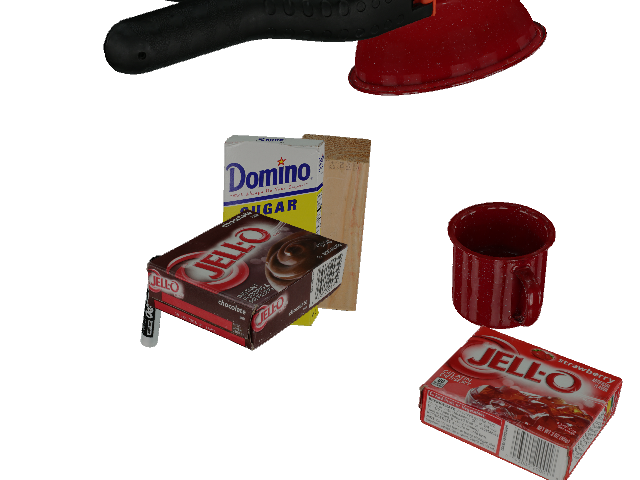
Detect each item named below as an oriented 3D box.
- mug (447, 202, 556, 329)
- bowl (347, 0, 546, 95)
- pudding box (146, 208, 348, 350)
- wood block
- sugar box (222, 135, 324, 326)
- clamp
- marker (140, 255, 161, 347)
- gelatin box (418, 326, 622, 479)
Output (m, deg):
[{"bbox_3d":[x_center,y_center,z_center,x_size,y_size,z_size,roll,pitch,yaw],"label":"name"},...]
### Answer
[{"bbox_3d":[0.163,0.030,0.937,0.093,0.081,0.117,-13,35,-15],"label":"mug"},{"bbox_3d":[0.094,-0.171,0.846,0.162,0.055,0.162,-14,24,6],"label":"bowl"},{"bbox_3d":[-0.048,0.023,0.726,0.090,0.039,0.113,21,29,27],"label":"pudding box"},{"bbox_3d":[0.012,-0.024,1.379,0.090,0.206,0.090,5,25,1],"label":"wood block"},{"bbox_3d":[-0.047,-0.010,1.025,0.093,0.176,0.048,3,15,8],"label":"sugar box"},{"bbox_3d":[-0.026,-0.114,0.515,0.171,0.039,0.120,-2,40,1],"label":"clamp"},{"bbox_3d":[-0.180,0.065,1.151,0.020,0.121,0.020,8,36,-6],"label":"marker"},{"bbox_3d":[0.110,0.087,0.589,0.089,0.030,0.073,21,35,29],"label":"gelatin box"}]
